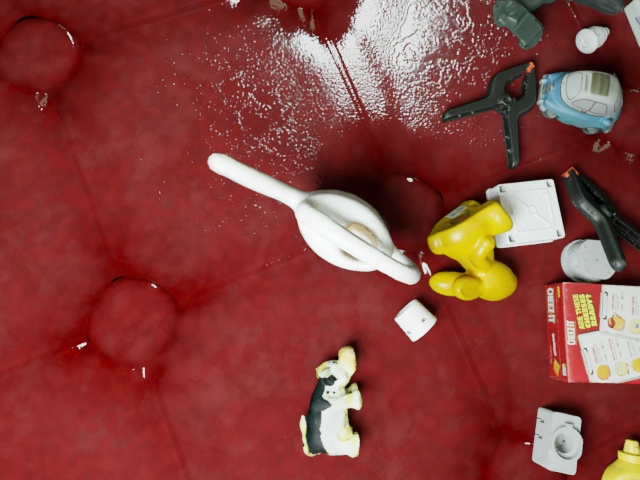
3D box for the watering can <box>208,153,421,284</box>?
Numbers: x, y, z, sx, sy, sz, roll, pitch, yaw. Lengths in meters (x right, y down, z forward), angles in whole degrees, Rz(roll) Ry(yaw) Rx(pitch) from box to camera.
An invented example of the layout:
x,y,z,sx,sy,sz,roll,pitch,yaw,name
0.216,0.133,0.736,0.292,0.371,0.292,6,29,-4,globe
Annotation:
x,y,z,sx,sy,sz,roll,pitch,yaw,name
0.002,-0.040,0.799,0.348,0.225,0.103,32,98,0,watering can
